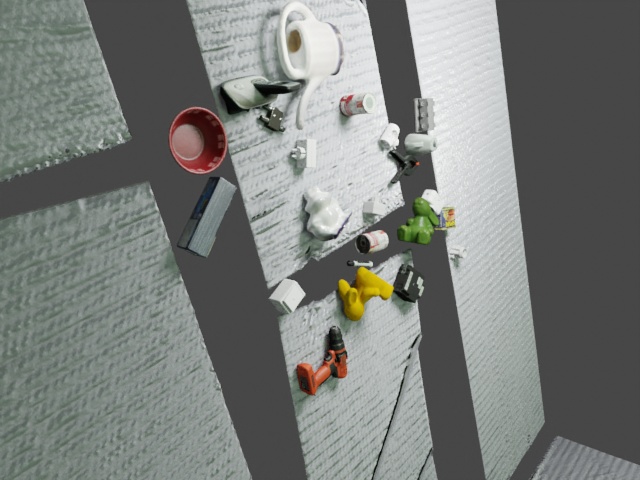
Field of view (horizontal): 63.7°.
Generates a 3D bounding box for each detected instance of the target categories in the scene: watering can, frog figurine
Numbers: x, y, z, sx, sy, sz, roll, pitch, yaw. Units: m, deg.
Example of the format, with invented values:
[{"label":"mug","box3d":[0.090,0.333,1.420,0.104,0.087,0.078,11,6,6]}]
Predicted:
[{"label":"watering can","box3d":[-0.026,-0.499,1.474,0.226,0.104,0.344,-20,107,-42]},{"label":"frog figurine","box3d":[0.005,-0.079,1.565,0.159,0.121,0.139,39,72,-1]}]
